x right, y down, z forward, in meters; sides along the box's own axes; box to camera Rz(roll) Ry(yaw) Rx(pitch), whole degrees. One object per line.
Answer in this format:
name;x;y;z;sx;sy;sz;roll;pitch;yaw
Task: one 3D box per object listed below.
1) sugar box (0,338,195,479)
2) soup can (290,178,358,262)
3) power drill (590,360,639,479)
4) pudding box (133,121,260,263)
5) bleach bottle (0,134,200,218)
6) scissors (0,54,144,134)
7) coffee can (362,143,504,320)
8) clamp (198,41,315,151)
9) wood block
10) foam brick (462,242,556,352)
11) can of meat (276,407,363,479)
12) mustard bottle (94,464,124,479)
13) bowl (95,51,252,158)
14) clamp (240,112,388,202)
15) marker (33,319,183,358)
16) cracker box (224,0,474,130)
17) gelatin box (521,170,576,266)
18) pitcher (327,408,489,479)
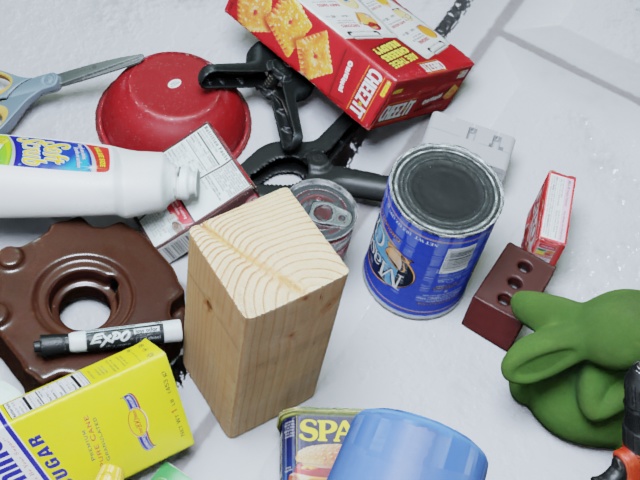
sugar box;-0.196;0.157;0.847;0.176;0.093;0.048;-26;24;-24
soup can;-0.006;0.001;0.978;0.068;0.102;0.068;4;55;-6
power drill;0.213;0.199;0.845;0.187;0.184;0.057;-21;25;-14
pudding box;-0.125;-0.045;1.009;0.113;0.039;0.090;-33;63;-3
bleach bottle;-0.234;-0.058;0.971;0.251;0.068;0.102;1;27;2
scissors;-0.277;-0.139;1.060;0.202;0.016;0.096;-2;64;8
coffee can;0.100;-0.006;0.976;0.102;0.140;0.103;4;55;-6
clamp;-0.057;-0.168;1.095;0.120;0.039;0.171;37;33;-16
wood block;-0.051;0.066;0.864;0.090;0.206;0.091;-24;63;-23
foam brick;0.177;0.053;1.002;0.053;0.051;0.078;30;57;12
can of meat;0.015;0.188;0.882;0.102;0.057;0.084;3;58;-6
mustard bottle;-0.181;0.259;0.790;0.096;0.058;0.191;10;61;5
bowl;-0.148;-0.139;1.083;0.162;0.055;0.162;4;55;-6
clamp;-0.002;-0.078;1.073;0.209;0.036;0.164;-11;49;-12
marker;-0.175;0.082;0.883;0.121;0.020;0.020;-6;57;-15
cracker box;0.031;-0.212;1.121;0.214;0.072;0.163;43;35;19
gelatin box;0.220;-0.012;1.040;0.030;0.073;0.089;15;55;2
pitcher;0.026;0.247;0.768;0.149;0.145;0.242;29;67;-17
